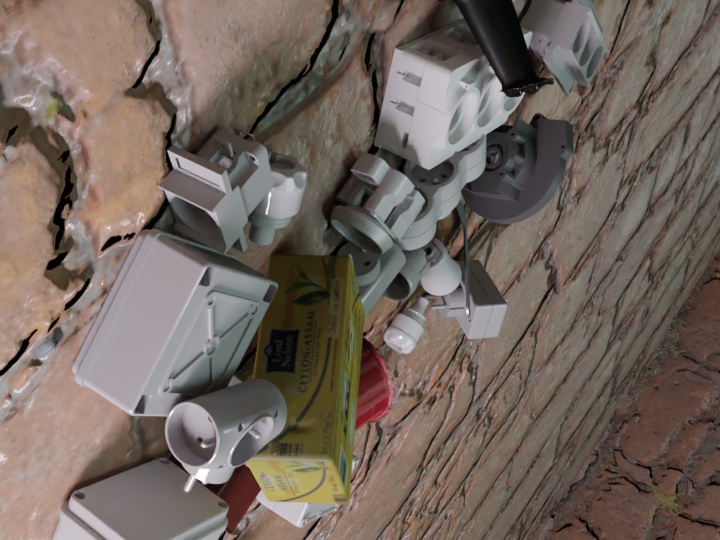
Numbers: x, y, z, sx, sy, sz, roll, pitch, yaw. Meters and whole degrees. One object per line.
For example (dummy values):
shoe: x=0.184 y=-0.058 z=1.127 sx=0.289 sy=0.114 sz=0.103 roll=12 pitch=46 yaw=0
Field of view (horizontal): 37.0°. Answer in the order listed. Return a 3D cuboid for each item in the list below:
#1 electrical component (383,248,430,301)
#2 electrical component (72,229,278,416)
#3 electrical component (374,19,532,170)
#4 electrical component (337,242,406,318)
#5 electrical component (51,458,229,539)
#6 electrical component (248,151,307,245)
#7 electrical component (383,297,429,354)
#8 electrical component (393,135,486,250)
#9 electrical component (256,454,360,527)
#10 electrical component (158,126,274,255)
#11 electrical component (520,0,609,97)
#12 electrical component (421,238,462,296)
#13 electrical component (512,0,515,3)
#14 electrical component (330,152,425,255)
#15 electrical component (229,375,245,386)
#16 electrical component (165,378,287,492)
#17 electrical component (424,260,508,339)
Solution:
electrical component: x=0.042 y=0.001 z=1.038 sx=0.046 sy=0.040 sz=0.040 roll=-47 pitch=154 yaw=-44
electrical component: x=-0.118 y=0.038 z=0.706 sx=0.108 sy=0.056 sz=0.109 roll=-63 pitch=158 yaw=2
electrical component: x=0.085 y=-0.154 z=0.918 sx=0.150 sy=0.062 sz=0.089 roll=-35 pitch=146 yaw=-48
electrical component: x=0.000 y=0.000 z=0.937 sx=0.077 sy=0.043 sz=0.079 roll=-52 pitch=156 yaw=-21
electrical component: x=-0.157 y=0.187 z=0.768 sx=0.113 sy=0.078 sz=0.057 roll=-11 pitch=129 yaw=-62
electrical component: x=-0.063 y=-0.048 z=0.746 sx=0.043 sy=0.043 sz=0.062 roll=-29 pitch=143 yaw=-53
electrical component: x=0.053 y=0.056 z=1.130 sx=0.061 sy=0.035 sz=0.035 roll=-57 pitch=158 yaw=-18
electrical component: x=0.067 y=-0.071 z=0.989 sx=0.138 sy=0.052 sz=0.073 roll=-52 pitch=156 yaw=-24
electrical component: x=-0.050 y=0.198 z=1.036 sx=0.096 sy=0.061 sz=0.061 roll=-1 pitch=116 yaw=-66
electrical component: x=-0.088 y=-0.053 z=0.685 sx=0.063 sy=0.042 sz=0.081 roll=-53 pitch=157 yaw=-26
electrical component: x=0.206 y=-0.233 z=1.087 sx=0.078 sy=0.063 sz=0.121 roll=-63 pitch=158 yaw=3
electrical component: x=0.076 y=-0.006 z=1.102 sx=0.044 sy=0.044 sz=0.065 roll=-57 pitch=153 yaw=-12
electrical component: x=0.114 y=-0.240 z=0.908 sx=0.062 sy=0.048 sz=0.048 roll=-40 pitch=151 yaw=-58
electrical component: x=0.012 y=-0.050 z=0.881 sx=0.057 sy=0.058 sz=0.078 roll=-57 pitch=139 yaw=-12
electrical component: x=-0.111 y=0.098 z=0.798 sx=0.047 sy=0.055 sz=0.055 roll=-59 pitch=158 yaw=-16
electrical component: x=-0.095 y=0.115 z=0.716 sx=0.077 sy=0.044 sz=0.079 roll=-12 pitch=134 yaw=-59
electrical component: x=0.108 y=0.033 z=1.186 sx=0.076 sy=0.083 sz=0.047 roll=-3 pitch=128 yaw=-20
